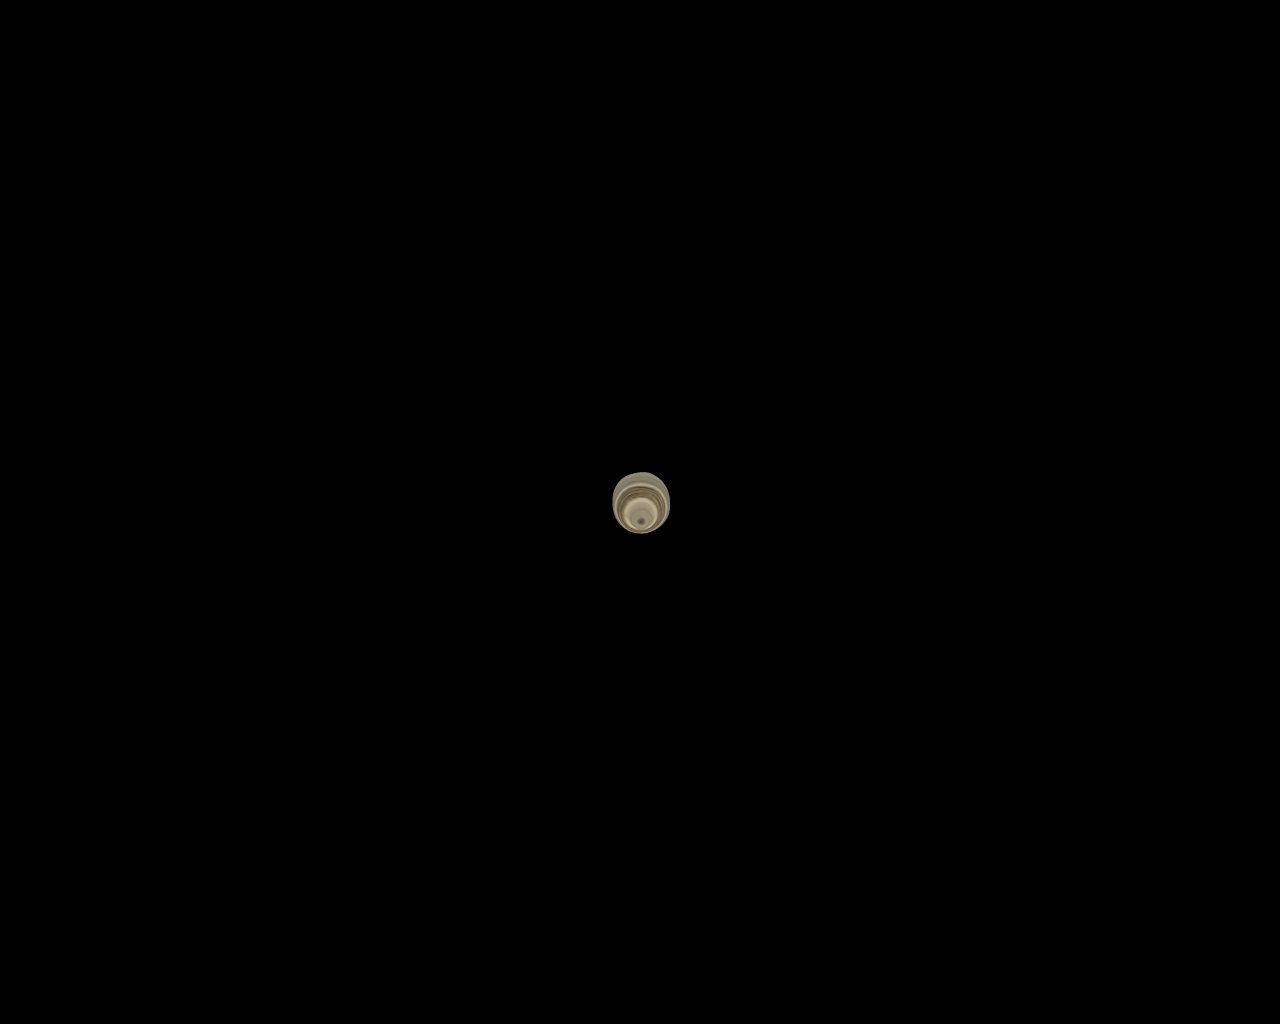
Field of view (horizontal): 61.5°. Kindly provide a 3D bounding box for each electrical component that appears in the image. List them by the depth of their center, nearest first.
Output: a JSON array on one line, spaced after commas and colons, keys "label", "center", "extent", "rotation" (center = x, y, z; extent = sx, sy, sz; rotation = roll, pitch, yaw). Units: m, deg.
[{"label": "electrical component", "center": [0.001, -0.003, 0.650], "extent": [0.035, 0.035, 0.061], "rotation": [0, 16, 0]}]
